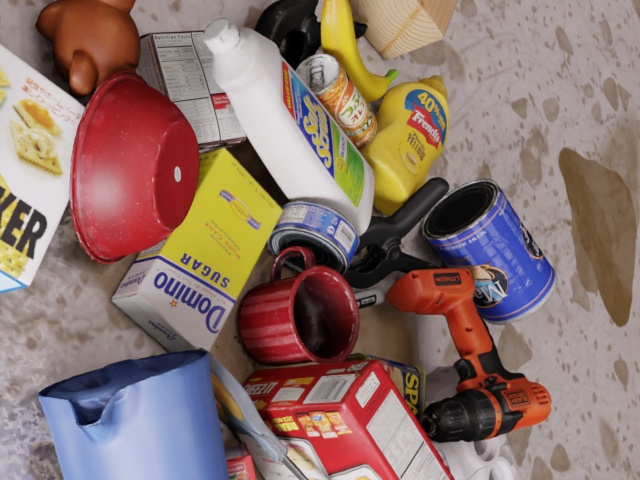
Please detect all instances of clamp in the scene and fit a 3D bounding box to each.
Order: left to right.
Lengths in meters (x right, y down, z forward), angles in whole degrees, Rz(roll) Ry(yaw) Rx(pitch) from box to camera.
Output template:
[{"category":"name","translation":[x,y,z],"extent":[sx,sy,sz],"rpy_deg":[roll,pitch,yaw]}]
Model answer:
[{"category":"clamp","translation":[-0.019,-0.229,1.087],"extent":[0.209,0.036,0.164],"rpy_deg":[-49,145,-33]},{"category":"clamp","translation":[0.073,-0.003,1.125],"extent":[0.171,0.039,0.120],"rpy_deg":[-10,112,-38]}]

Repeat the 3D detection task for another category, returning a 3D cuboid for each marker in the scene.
[{"category":"marker","translation":[0.023,0.066,1.102],"extent":[0.120,0.020,0.020],"rpy_deg":[-10,87,-47]}]

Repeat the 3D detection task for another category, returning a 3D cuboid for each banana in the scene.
[{"category":"banana","translation":[0.034,-0.193,1.132],"extent":[0.197,0.037,0.069],"rpy_deg":[43,61,-63]}]

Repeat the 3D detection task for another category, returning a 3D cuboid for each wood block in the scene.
[{"category":"wood block","translation":[0.114,-0.323,1.248],"extent":[0.090,0.091,0.206],"rpy_deg":[44,51,-30]}]

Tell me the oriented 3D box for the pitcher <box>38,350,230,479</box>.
[{"category":"pitcher","translation":[-0.124,0.212,0.843],"extent":[0.149,0.145,0.243],"rpy_deg":[-15,94,-35]}]

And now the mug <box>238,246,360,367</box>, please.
[{"category":"mug","translation":[-0.024,0.064,1.007],"extent":[0.093,0.082,0.117],"rpy_deg":[4,77,-46]}]

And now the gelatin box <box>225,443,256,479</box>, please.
[{"category":"gelatin box","translation":[-0.069,0.218,0.920],"extent":[0.030,0.089,0.073],"rpy_deg":[-11,88,-9]}]

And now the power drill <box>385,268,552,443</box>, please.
[{"category":"power drill","translation":[0.141,0.121,1.108],"extent":[0.184,0.057,0.188],"rpy_deg":[0,56,-45]}]

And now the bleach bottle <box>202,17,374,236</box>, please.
[{"category":"bleach bottle","translation":[-0.033,-0.107,1.017],"extent":[0.250,0.068,0.102],"rpy_deg":[50,37,-41]}]

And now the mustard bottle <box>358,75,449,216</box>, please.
[{"category":"mustard bottle","translation":[0.101,-0.122,1.205],"extent":[0.096,0.058,0.191],"rpy_deg":[51,48,-26]}]

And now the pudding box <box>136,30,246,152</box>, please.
[{"category":"pudding box","translation":[-0.122,-0.137,0.991],"extent":[0.089,0.039,0.113],"rpy_deg":[-15,89,-48]}]

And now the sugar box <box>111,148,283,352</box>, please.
[{"category":"sugar box","translation":[-0.106,0.012,0.963],"extent":[0.093,0.048,0.176],"rpy_deg":[46,49,-29]}]

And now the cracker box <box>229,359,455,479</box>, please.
[{"category":"cracker box","translation":[0.032,0.211,0.968],"extent":[0.072,0.165,0.213],"rpy_deg":[-48,114,-40]}]

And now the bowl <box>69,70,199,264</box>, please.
[{"category":"bowl","translation":[-0.142,-0.056,0.880],"extent":[0.162,0.055,0.162],"rpy_deg":[8,90,-74]}]

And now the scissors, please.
[{"category":"scissors","translation":[-0.050,0.176,0.925],"extent":[0.016,0.096,0.201],"rpy_deg":[-41,99,-25]}]

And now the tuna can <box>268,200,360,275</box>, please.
[{"category":"tuna can","translation":[-0.007,0.001,1.040],"extent":[0.086,0.086,0.033],"rpy_deg":[44,53,-30]}]

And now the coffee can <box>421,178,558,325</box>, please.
[{"category":"coffee can","translation":[0.197,0.014,1.237],"extent":[0.140,0.103,0.102],"rpy_deg":[52,48,-23]}]

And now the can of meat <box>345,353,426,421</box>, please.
[{"category":"can of meat","translation":[0.059,0.170,1.087],"extent":[0.083,0.058,0.102],"rpy_deg":[19,66,-39]}]
